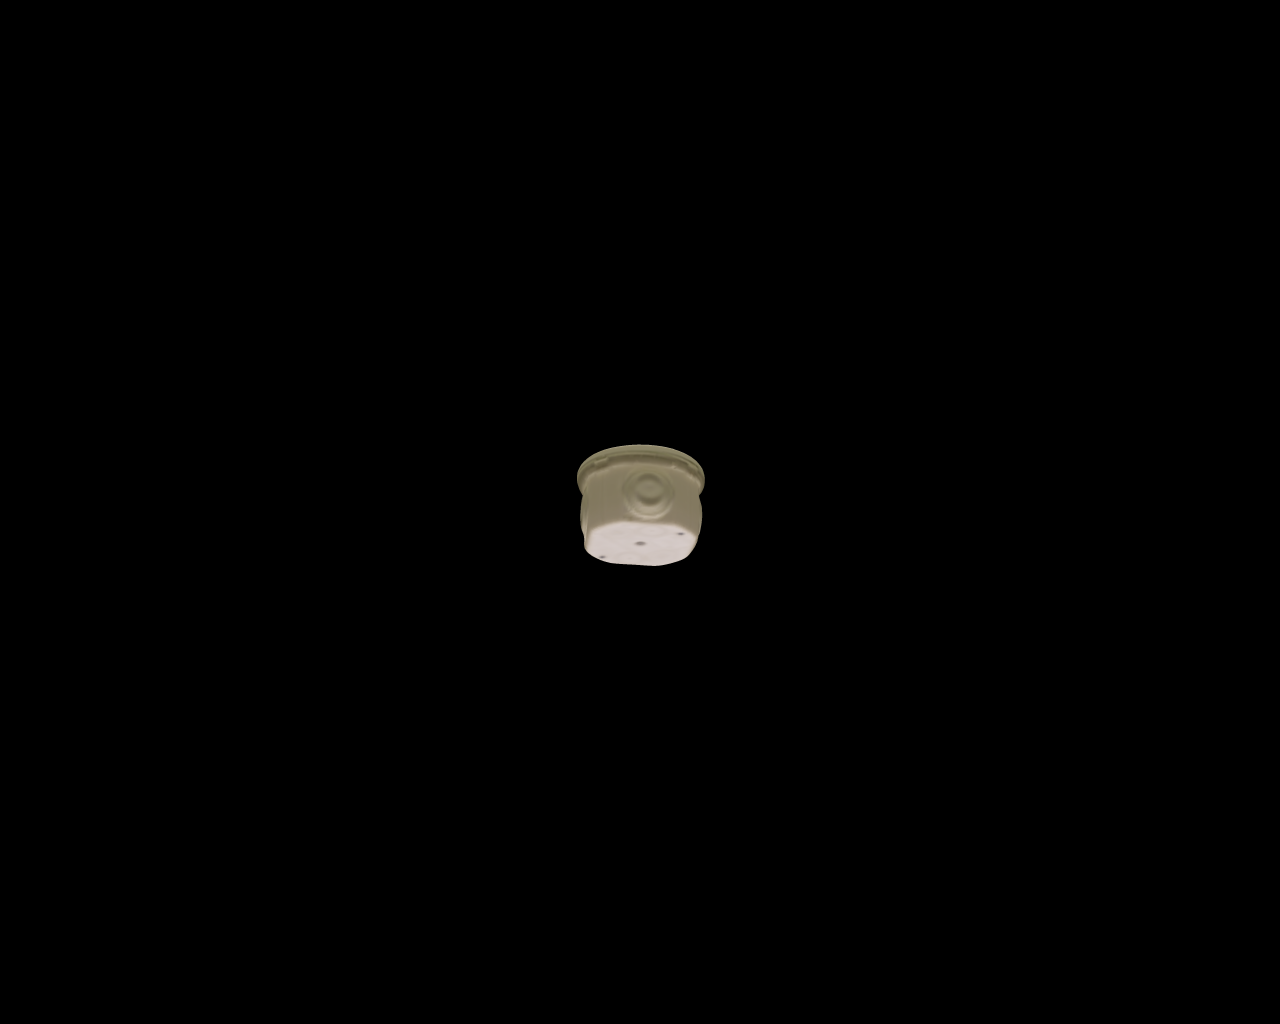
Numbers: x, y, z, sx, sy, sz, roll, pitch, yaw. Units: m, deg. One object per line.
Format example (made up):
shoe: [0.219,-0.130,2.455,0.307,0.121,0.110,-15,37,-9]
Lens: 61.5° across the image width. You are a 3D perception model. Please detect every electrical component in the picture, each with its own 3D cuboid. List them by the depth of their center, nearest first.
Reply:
electrical component: [0.001,-0.003,0.650,0.080,0.051,0.080,0,-26,0]
